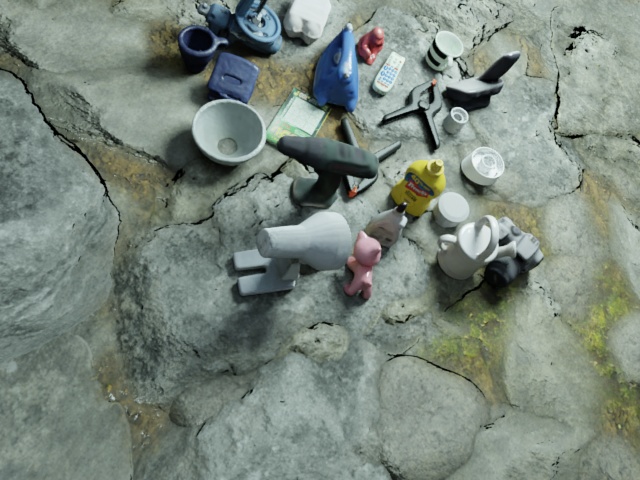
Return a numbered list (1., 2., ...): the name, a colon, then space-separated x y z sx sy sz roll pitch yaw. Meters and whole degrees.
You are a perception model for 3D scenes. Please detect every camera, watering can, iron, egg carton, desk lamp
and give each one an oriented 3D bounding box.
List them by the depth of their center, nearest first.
1. desk lamp: -0.059 0.028 1.159 0.203 0.213 0.118 -9 70 -19
2. watering can: 0.357 0.011 1.292 0.173 0.194 0.101 -10 70 -19
3. camera: 0.443 0.034 1.359 0.143 0.100 0.137 44 64 6
4. iron: 0.057 -0.457 1.441 0.119 0.141 0.258 9 65 -11
5. egg carton: -0.034 -0.595 1.515 0.107 0.069 0.150 19 64 -7

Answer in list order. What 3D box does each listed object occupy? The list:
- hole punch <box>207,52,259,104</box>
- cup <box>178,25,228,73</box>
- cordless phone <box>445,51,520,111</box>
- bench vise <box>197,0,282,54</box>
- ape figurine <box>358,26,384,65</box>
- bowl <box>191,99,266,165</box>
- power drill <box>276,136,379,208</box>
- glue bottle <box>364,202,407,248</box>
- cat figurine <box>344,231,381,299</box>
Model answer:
1. hole punch: -0.205 -0.374 1.360 0.109 0.091 0.101 20 64 -6
2. cup: -0.281 -0.450 1.370 0.118 0.095 0.091 -10 70 -19
3. cordless phone: 0.431 -0.432 1.509 0.148 0.185 0.094 -23 75 -23
4. bench vise: -0.181 -0.536 1.365 0.208 0.219 0.121 -7 69 -18
5. ape figurine: 0.141 -0.527 1.522 0.078 0.092 0.076 -22 75 -23
6. bowl: -0.210 -0.233 1.308 0.168 0.074 0.167 6 66 -13
7. power drill: 0.003 -0.151 1.256 0.230 0.208 0.075 3 66 -14
8. glue bottle: 0.158 -0.041 1.271 0.078 0.173 0.037 27 63 -2
9. cat figurine: 0.100 0.051 1.247 0.067 0.117 0.128 8 65 -12
